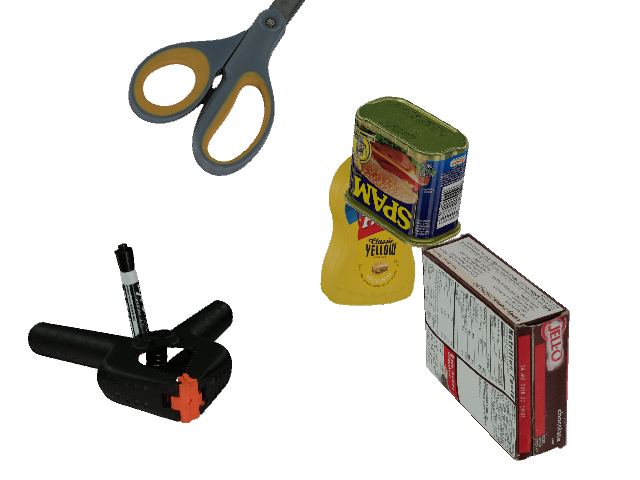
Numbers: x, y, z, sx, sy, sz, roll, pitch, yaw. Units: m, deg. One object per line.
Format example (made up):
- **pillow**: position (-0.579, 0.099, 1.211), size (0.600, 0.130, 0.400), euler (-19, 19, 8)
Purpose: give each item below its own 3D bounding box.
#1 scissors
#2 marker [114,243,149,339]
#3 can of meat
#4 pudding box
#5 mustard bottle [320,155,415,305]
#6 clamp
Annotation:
- **scissors**: position (-0.052, -0.131, 0.657), size (0.096, 0.201, 0.016), euler (17, -26, -4)
- **marker**: position (-0.199, 0.061, 1.135), size (0.020, 0.121, 0.020), euler (-8, 18, 2)
- **can of meat**: position (0.068, -0.057, 0.852), size (0.057, 0.084, 0.102), euler (-23, 43, -33)
- **pudding box**: position (0.100, 0.059, 0.622), size (0.039, 0.090, 0.114), euler (-14, 28, -20)
- **mustard bottle**: position (0.055, -0.031, 1.074), size (0.096, 0.192, 0.058), euler (-3, 21, -19)
- **clamp**: position (-0.113, 0.084, 0.789), size (0.164, 0.036, 0.210), euler (-9, 14, -26)
